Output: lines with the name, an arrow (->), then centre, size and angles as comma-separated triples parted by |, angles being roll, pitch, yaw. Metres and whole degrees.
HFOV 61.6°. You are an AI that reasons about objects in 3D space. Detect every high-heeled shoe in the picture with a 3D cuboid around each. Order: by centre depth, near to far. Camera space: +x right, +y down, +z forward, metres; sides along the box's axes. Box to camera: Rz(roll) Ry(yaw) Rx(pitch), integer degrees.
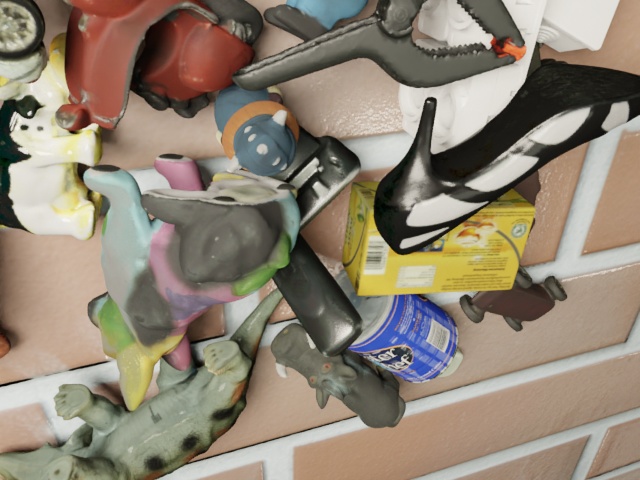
high-heeled shoe -> 0.166, -0.060, 0.447 | 0.249, 0.086, 0.145 | -8, 128, -11

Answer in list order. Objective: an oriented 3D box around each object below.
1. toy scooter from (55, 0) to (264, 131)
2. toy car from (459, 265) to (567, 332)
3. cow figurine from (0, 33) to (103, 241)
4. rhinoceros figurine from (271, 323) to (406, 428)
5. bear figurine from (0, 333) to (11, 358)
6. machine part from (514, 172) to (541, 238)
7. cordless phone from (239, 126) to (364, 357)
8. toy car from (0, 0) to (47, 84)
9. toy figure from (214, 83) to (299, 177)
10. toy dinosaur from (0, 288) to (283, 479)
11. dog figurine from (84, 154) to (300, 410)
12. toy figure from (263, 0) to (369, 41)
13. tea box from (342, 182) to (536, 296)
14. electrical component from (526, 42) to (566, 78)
toy scooter -> -0.120, -0.131, 0.380 | 0.135, 0.075, 0.184 | -63, 158, 12
toy car -> 0.252, 0.072, 0.701 | 0.202, 0.053, 0.089 | 17, 130, -46
cow figurine -> -0.222, -0.081, 0.423 | 0.098, 0.068, 0.167 | 3, 120, -16
rhinoceros figurine -> 0.021, 0.164, 0.651 | 0.190, 0.112, 0.073 | 40, 106, -20
bear figurine -> -0.384, 0.110, 0.450 | 0.196, 0.132, 0.120 | -2, 134, -13
machine part -> 0.169, -0.031, 0.617 | 0.179, 0.056, 0.179 | -11, 125, -16
cordless phone -> 0.000, -0.002, 0.484 | 0.146, 0.184, 0.088 | -42, 151, 10
toy car -> -0.201, -0.166, 0.260 | 0.056, 0.074, 0.201 | -29, 143, -9
toy figure -> -0.050, -0.089, 0.428 | 0.058, 0.155, 0.064 | 12, 115, -25
toy dinosaur -> -0.170, 0.200, 0.606 | 0.405, 0.131, 0.192 | -28, 145, -11
dog figurine -> -0.114, 0.045, 0.451 | 0.192, 0.108, 0.219 | 16, 116, 19
toy figure -> 0.028, -0.235, 0.409 | 0.089, 0.082, 0.180 | 14, 110, -50
tea box -> 0.114, -0.003, 0.537 | 0.170, 0.068, 0.098 | 0, 119, -14
electrical component -> 0.206, -0.164, 0.548 | 0.102, 0.045, 0.078 | -23, 129, -6
